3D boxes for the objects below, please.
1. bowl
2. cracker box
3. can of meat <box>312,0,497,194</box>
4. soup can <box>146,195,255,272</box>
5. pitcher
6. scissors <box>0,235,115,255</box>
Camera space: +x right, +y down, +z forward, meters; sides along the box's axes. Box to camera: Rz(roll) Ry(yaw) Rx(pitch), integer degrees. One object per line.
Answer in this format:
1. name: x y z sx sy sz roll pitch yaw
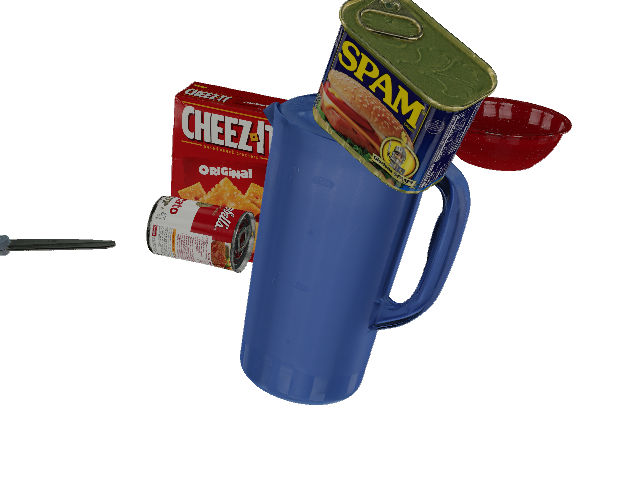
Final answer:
1. bowl: 0.208 -0.122 1.246 0.162 0.055 0.162 4 23 -2
2. cracker box: -0.109 -0.083 1.387 0.164 0.214 0.072 13 28 14
3. can of meat: 0.047 -0.090 0.661 0.057 0.102 0.084 -32 -23 -35
4. soup can: -0.129 -0.008 1.163 0.102 0.068 0.068 12 3 14
5. pitcher: 0.015 0.013 0.870 0.144 0.243 0.149 4 25 -18
6. scissors: -0.279 0.011 0.872 0.202 0.016 0.096 5 24 6
